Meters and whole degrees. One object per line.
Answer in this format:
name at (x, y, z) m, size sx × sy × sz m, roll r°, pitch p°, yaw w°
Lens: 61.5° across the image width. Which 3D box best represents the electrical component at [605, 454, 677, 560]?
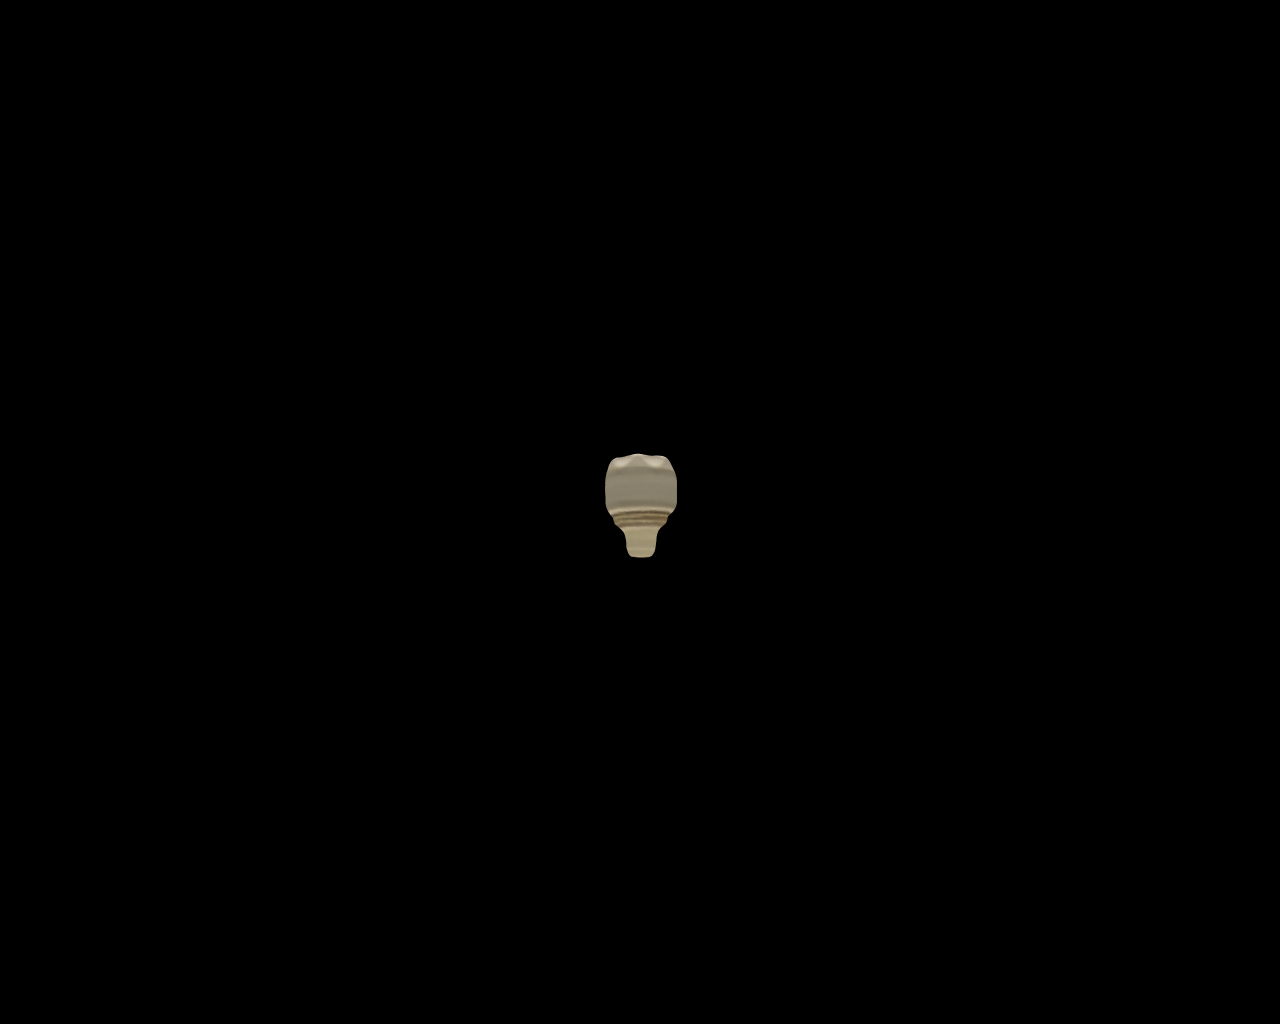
electrical component at (0.001, -0.003, 0.650) m, size 0.043 × 0.062 × 0.043 m, roll 0°, pitch -7°, yaw 0°
